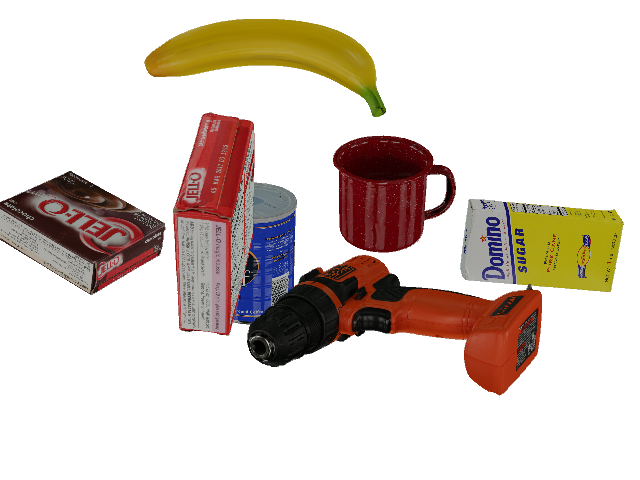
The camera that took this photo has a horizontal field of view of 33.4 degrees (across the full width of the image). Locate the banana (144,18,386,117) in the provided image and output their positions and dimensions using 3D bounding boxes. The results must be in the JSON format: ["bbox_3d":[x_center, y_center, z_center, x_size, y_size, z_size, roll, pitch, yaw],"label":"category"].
[{"bbox_3d":[-0.039,-0.149,0.858,0.198,0.069,0.037,10,-36,6],"label":"banana"}]

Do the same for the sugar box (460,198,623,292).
[{"bbox_3d":[0.258,0.006,1.256,0.176,0.093,0.048,3,21,-1],"label":"sugar box"}]

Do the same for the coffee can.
[{"bbox_3d":[-0.081,0.015,1.274,0.103,0.140,0.103,1,26,-1],"label":"coffee can"}]

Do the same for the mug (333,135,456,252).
[{"bbox_3d":[0.070,-0.043,1.011,0.117,0.081,0.093,-5,33,-7],"label":"mug"}]

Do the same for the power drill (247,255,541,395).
[{"bbox_3d":[0.060,0.063,0.802,0.188,0.057,0.184,11,21,27],"label":"power drill"}]

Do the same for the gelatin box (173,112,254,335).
[{"bbox_3d":[-0.054,-0.008,0.543,0.030,0.073,0.089,7,-44,2],"label":"gelatin box"}]

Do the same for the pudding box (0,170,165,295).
[{"bbox_3d":[-0.203,-0.008,0.900,0.114,0.039,0.089,26,32,21],"label":"pudding box"}]
